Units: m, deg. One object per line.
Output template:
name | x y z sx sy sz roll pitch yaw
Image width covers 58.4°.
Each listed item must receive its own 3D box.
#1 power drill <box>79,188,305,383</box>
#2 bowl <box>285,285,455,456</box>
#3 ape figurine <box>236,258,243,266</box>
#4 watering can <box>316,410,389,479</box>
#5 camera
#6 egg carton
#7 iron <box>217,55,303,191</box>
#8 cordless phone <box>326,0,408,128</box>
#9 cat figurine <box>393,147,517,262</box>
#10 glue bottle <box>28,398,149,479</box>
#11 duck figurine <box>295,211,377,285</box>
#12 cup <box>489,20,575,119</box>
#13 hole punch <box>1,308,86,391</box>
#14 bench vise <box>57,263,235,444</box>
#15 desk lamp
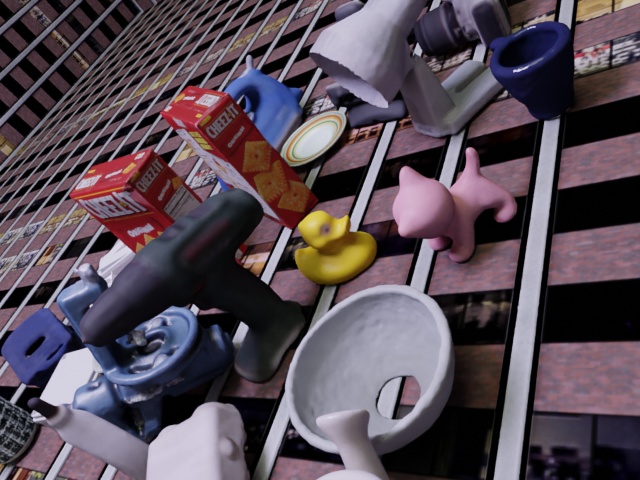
power drill | -0.118 0.066 0.639 0.075 0.209 0.230 6 55 47
bowl | 0.056 0.127 0.521 0.167 0.075 0.167 -26 37 21
ape figurine | -0.152 0.049 0.797 0.077 0.092 0.076 -28 36 19
watering can | 0.016 0.197 0.372 0.101 0.195 0.172 -35 34 8
camera | 0.215 -0.359 0.893 0.136 0.101 0.143 -19 40 29
egg carton | -0.118 0.238 0.569 0.107 0.070 0.150 -34 34 10
iron | -0.139 -0.204 1.026 0.118 0.142 0.258 -2 49 43
cordless phone | 0.060 -0.272 0.870 0.147 0.186 0.094 -8 46 39
cat figurine | 0.130 -0.040 0.600 0.128 0.118 0.067 -44 34 -6
glue bottle | -0.245 0.216 0.624 0.077 0.174 0.037 -6 47 40
duck figurine | 0.006 0.003 0.700 0.104 0.086 0.077 -19 39 28
cup | 0.251 -0.195 0.677 0.091 0.095 0.117 -41 34 0
hole punch | -0.451 0.179 0.940 0.109 0.091 0.100 -49 35 -12
bench vise | -0.232 0.139 0.658 0.207 0.220 0.121 -49 35 -12
desk lamp | 0.116 -0.237 0.750 0.203 0.214 0.117 -44 34 -5
